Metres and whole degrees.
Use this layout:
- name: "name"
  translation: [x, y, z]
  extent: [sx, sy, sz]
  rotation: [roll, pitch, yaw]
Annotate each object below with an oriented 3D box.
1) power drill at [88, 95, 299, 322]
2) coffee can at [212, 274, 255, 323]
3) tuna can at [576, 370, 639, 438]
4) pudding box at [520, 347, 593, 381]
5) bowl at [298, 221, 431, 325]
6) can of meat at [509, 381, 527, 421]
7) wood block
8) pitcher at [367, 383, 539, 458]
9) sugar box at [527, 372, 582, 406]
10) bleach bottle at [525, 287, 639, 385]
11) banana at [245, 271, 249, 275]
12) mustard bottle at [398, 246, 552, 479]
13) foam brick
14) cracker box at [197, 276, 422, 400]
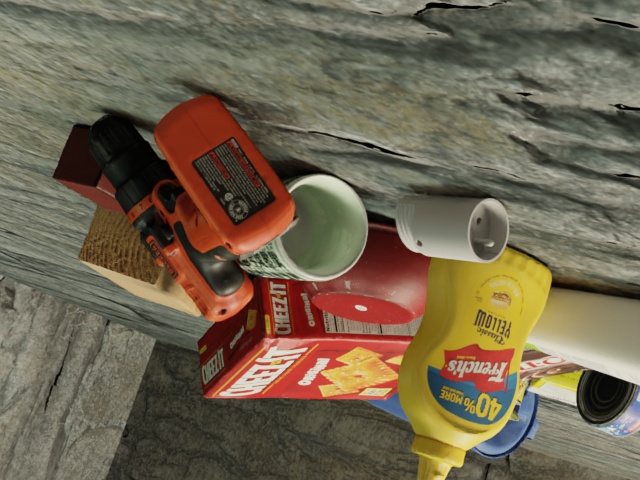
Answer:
- name: "power drill"
  translation: [-0.096, -0.035, 0.764]
  extent: [0.184, 0.057, 0.188]
  rotation: [53, 158, 0]
- name: "coffee can"
  translation: [-0.062, 0.067, 1.208]
  extent: [0.102, 0.103, 0.140]
  rotation: [22, 168, -16]
- name: "tuna can"
  translation: [0.299, 0.153, 1.073]
  extent: [0.033, 0.086, 0.086]
  rotation: [25, 168, -24]
- name: "pudding box"
  translation: [0.205, 0.104, 1.014]
  extent: [0.114, 0.039, 0.090]
  rotation: [-16, 154, 25]
- name: "bowl"
  translation: [0.042, 0.035, 0.928]
  extent: [0.162, 0.055, 0.162]
  rotation: [10, 162, 3]
- name: "can of meat"
  translation: [0.213, 0.161, 1.265]
  extent: [0.058, 0.084, 0.102]
  rotation: [13, 168, 27]
- name: "wood block"
  translation: [-0.181, 0.015, 1.186]
  extent: [0.091, 0.090, 0.206]
  rotation: [17, 170, 10]
- name: "pitcher"
  translation: [0.171, 0.204, 1.438]
  extent: [0.144, 0.149, 0.243]
  rotation: [-21, -163, -32]
- name: "sugar box"
  translation: [0.296, 0.162, 1.238]
  extent: [0.093, 0.048, 0.176]
  rotation: [16, 172, 8]
- name: "bleach bottle"
  translation: [0.202, 0.071, 0.898]
  extent: [0.251, 0.068, 0.102]
  rotation: [12, 167, 40]
- name: "banana"
  translation: [-0.139, -0.016, 1.045]
  extent: [0.198, 0.037, 0.069]
  rotation: [31, -166, 6]
- name: "mustard bottle"
  translation: [0.111, 0.097, 0.826]
  extent: [0.096, 0.191, 0.058]
  rotation: [23, 169, -22]
- name: "foam brick"
  translation: [-0.178, -0.058, 0.915]
  extent: [0.051, 0.053, 0.078]
  rotation: [12, 166, 31]
- name: "cracker box"
  translation: [0.007, 0.104, 1.062]
  extent: [0.213, 0.072, 0.164]
  rotation: [4, 151, -26]
